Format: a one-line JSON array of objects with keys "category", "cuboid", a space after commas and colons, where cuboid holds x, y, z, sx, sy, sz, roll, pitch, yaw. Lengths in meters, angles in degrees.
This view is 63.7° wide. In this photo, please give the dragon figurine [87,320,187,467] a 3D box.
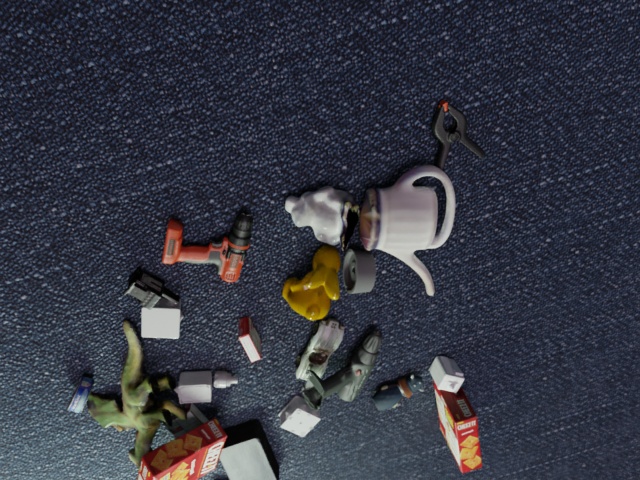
[{"category": "dragon figurine", "cuboid": [-0.496, 0.413, 1.322, 0.242, 0.123, 0.407, -20, 99, 10]}]

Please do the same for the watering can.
[{"category": "watering can", "cuboid": [0.201, -0.011, 1.209, 0.224, 0.106, 0.341, -1, 116, -7]}]

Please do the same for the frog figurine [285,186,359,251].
[{"category": "frog figurine", "cuboid": [0.004, -0.059, 1.175, 0.160, 0.125, 0.134, 16, 134, 25]}]
